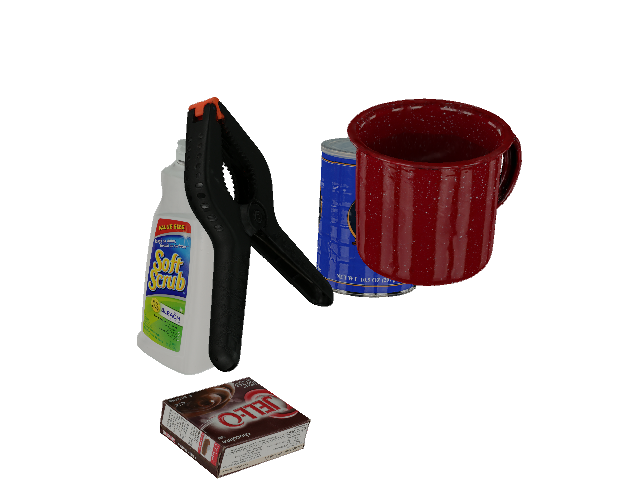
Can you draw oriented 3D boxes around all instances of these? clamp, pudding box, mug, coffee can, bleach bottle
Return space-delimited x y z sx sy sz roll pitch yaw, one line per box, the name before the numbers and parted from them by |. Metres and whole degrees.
clamp | -0.057 -0.013 0.873 0.036 0.210 0.164 -13 2 33
pudding box | -0.080 0.173 1.000 0.090 0.039 0.113 27 26 38
mug | 0.071 -0.031 0.625 0.117 0.081 0.093 -21 36 -31
coffee can | 0.049 -0.025 1.057 0.103 0.140 0.103 2 14 -1
bleach bottle | -0.145 0.012 1.132 0.103 0.251 0.067 25 31 38
